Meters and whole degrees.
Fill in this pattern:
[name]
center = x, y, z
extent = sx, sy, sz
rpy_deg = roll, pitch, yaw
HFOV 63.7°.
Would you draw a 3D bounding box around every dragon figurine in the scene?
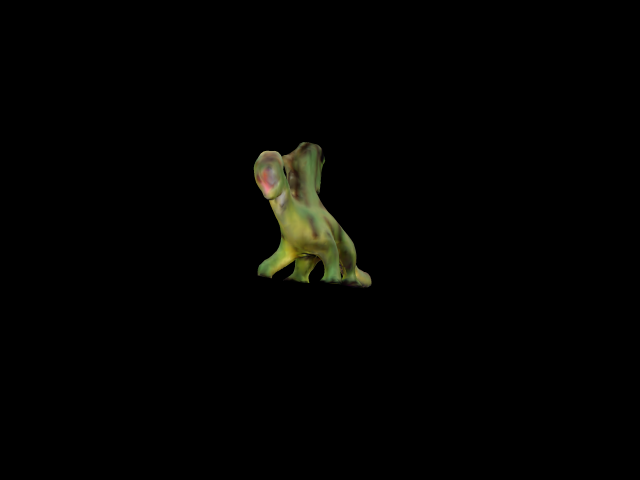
[dragon figurine]
center = 0.003, -0.043, 0.850
extent = 0.122, 0.244, 0.408
rpy_deg = -4, -8, 24
